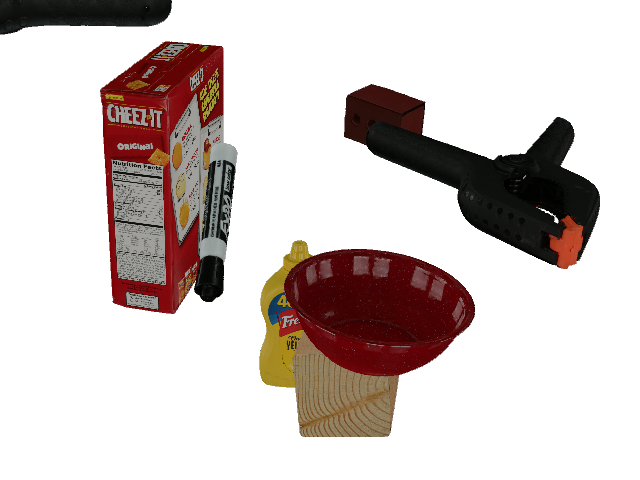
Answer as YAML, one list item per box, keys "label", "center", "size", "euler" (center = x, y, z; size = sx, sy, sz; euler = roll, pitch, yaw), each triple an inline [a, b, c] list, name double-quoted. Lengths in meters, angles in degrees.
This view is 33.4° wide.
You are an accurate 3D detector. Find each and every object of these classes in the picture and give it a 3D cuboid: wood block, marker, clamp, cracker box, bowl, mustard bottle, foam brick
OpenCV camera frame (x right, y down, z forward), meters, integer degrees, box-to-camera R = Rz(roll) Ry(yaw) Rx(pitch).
- label: "wood block"
  center: [0.034, 0.115, 1.105]
  size: [0.091, 0.090, 0.206]
  euler: [-2, 18, 8]
- label: "marker"
  center: [-0.069, -0.013, 0.713]
  size: [0.020, 0.121, 0.020]
  euler: [2, -34, 1]
- label: "clamp"
  center: [-0.177, -0.140, 0.602]
  size: [0.171, 0.039, 0.120]
  euler: [-7, 23, -14]
- label: "cracker box"
  center: [-0.146, -0.063, 1.012]
  size: [0.072, 0.214, 0.164]
  euler: [7, 26, 10]
- label: "bowl"
  center: [0.047, 0.067, 0.907]
  size: [0.162, 0.055, 0.162]
  euler: [5, 27, -3]
- label: "mustard bottle"
  center: [-0.029, 0.092, 1.371]
  size: [0.096, 0.192, 0.058]
  euler: [-1, 20, -7]
- label: "clamp"
  center: [0.122, -0.042, 0.742]
  size: [0.164, 0.036, 0.210]
  euler: [-1, 27, -5]
- label: "foam brick"
  center: [0.072, -0.137, 1.210]
  size: [0.078, 0.053, 0.051]
  euler: [23, 36, 31]
